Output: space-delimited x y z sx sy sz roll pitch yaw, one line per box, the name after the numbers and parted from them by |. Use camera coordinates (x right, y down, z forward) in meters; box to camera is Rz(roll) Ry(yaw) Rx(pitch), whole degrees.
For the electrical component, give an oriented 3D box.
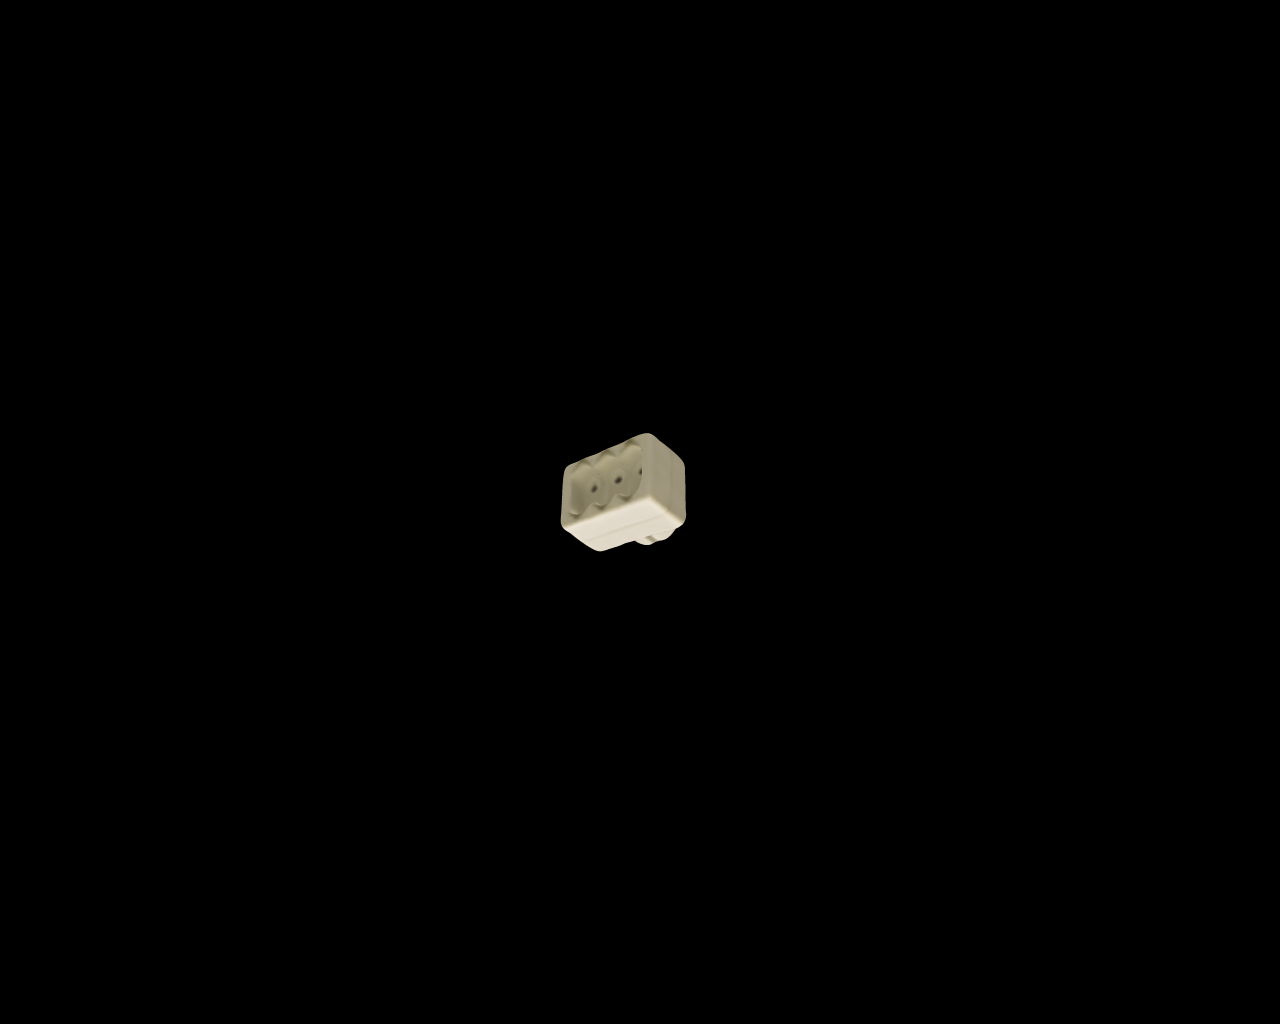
0.001 -0.003 0.650 0.065 0.047 0.076 -19 -36 29 | electrical component
